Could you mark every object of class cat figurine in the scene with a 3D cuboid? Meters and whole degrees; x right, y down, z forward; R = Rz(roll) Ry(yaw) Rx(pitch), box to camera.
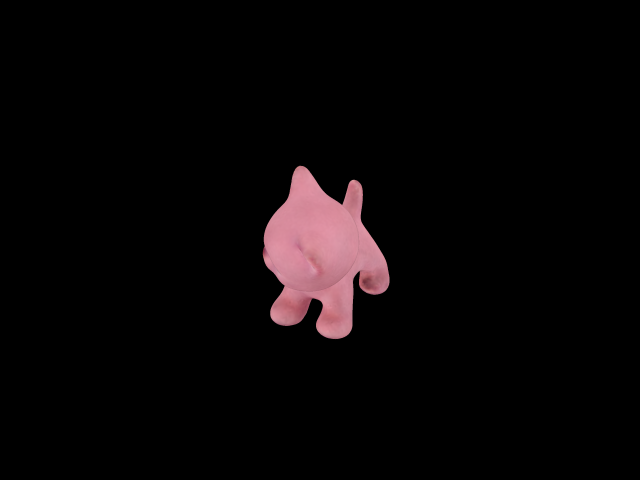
[{"bbox_3d":[0.004,0.001,0.400,0.067,0.118,0.128,13,32,23],"label":"cat figurine"}]
